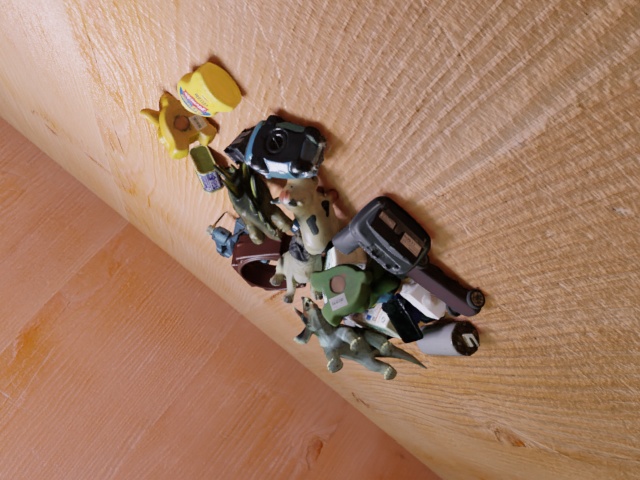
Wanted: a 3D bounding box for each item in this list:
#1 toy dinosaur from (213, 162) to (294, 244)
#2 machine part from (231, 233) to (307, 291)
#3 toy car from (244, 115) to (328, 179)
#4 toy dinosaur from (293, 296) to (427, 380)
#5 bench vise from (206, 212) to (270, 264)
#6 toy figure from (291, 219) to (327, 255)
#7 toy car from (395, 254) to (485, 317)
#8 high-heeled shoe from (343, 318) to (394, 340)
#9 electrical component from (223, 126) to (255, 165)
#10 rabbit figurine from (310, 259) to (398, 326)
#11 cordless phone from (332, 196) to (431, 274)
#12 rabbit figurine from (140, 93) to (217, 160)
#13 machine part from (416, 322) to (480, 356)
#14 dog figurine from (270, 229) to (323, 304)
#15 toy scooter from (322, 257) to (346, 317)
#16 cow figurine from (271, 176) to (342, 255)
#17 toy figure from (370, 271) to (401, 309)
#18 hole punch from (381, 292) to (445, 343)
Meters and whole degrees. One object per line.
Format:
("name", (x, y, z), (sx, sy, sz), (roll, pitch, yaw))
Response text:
("toy dinosaur", (-0.153, -0.087, 1.216), (0.472, 0.105, 0.198), (45, 169, 50))
("machine part", (-0.129, 0.063, 1.495), (0.202, 0.087, 0.200), (-8, 145, 18))
("toy car", (-0.051, -0.160, 0.998), (0.162, 0.109, 0.103), (14, 173, 28))
("toy dinosaur", (0.089, 0.270, 1.423), (0.404, 0.131, 0.192), (26, -170, -34))
("bench vise", (-0.239, -0.010, 1.614), (0.224, 0.129, 0.240), (40, 153, 7))
("toy figure", (-0.004, -0.003, 1.306), (0.154, 0.064, 0.057), (36, 121, -5))
("toy car", (0.237, 0.084, 1.075), (0.202, 0.053, 0.089), (36, 155, -3))
("high-heeled shoe", (0.155, 0.223, 1.554), (0.249, 0.086, 0.145), (-31, 78, 51))
("electrical component", (-0.141, -0.193, 1.102), (0.047, 0.075, 0.119), (48, 163, -25))
("rabbit figurine", (0.081, 0.098, 1.152), (0.121, 0.159, 0.170), (60, -164, 23))
("cordless phone", (0.107, 0.013, 1.032), (0.146, 0.089, 0.184), (42, 145, -8))
("rabbit figurine", (-0.343, -0.255, 1.258), (0.162, 0.122, 0.173), (47, 161, -8))
("machine part", (0.297, 0.233, 1.264), (0.079, 0.079, 0.243), (41, 161, -6))
("dog figurine", (-0.046, 0.032, 1.277), (0.173, 0.121, 0.190), (47, 139, 46))
("toy scooter", (0.050, 0.121, 1.431), (0.135, 0.075, 0.183), (-17, 102, 54))
("cow figurine", (-0.022, -0.057, 1.101), (0.086, 0.127, 0.194), (14, 132, 43))
("toy figure", (0.130, 0.118, 1.288), (0.082, 0.089, 0.180), (45, 163, -3))
("hole punch", (0.220, 0.170, 1.272), (0.116, 0.092, 0.142), (57, 162, 5))
